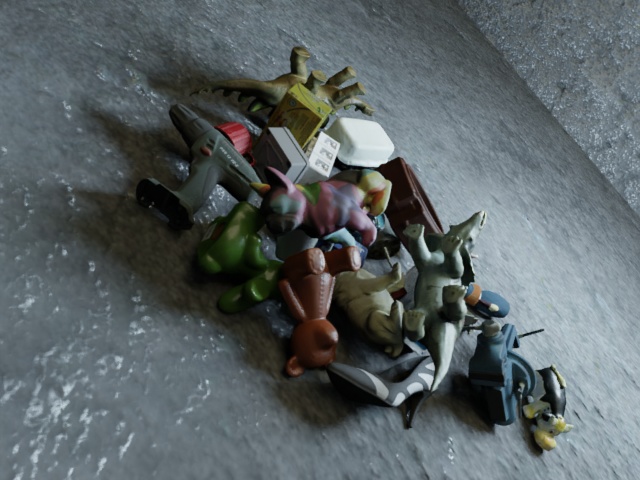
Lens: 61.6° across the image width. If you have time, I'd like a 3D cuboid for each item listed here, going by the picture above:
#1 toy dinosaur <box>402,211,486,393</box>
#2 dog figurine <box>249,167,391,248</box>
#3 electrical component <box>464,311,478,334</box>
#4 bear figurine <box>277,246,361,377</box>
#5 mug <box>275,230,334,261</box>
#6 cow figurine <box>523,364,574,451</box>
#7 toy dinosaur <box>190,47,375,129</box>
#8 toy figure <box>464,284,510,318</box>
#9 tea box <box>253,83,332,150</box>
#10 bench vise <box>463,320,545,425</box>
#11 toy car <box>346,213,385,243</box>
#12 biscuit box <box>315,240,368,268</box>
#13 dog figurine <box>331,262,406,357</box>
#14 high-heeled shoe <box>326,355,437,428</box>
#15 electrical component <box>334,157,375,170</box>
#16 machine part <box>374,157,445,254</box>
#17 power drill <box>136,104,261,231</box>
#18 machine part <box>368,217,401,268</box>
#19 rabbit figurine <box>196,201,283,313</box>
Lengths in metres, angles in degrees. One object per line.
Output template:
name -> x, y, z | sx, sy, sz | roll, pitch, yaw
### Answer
toy dinosaur -> 0.219, 0.110, 0.977 | 0.192, 0.131, 0.405 | 56, 41, -46
dog figurine -> -0.003, -0.072, 0.899 | 0.219, 0.108, 0.191 | 29, 65, -19
electrical component -> 0.296, 0.169, 1.177 | 0.102, 0.045, 0.078 | 13, 17, -35
bear figurine -> -0.003, 0.116, 0.867 | 0.120, 0.132, 0.196 | 2, 76, -39
mug -> -0.031, -0.003, 0.988 | 0.109, 0.107, 0.081 | 25, -5, -8
cow figurine -> 0.476, 0.344, 1.110 | 0.068, 0.098, 0.167 | 31, 38, -23
toy dinosaur -> -0.058, -0.331, 1.242 | 0.471, 0.198, 0.105 | 6, 51, -38
toy figure -> 0.373, 0.135, 1.261 | 0.154, 0.064, 0.058 | 25, 77, -12
tea box -> -0.063, -0.243, 1.174 | 0.098, 0.169, 0.068 | 39, 37, -6
bench vise -> 0.359, 0.231, 1.068 | 0.240, 0.129, 0.223 | -37, 107, -52
toy car -> 0.049, -0.044, 1.123 | 0.162, 0.102, 0.109 | 20, 29, -11
biscuit box -> -0.002, -0.003, 1.075 | 0.202, 0.063, 0.059 | 34, 39, -8
dog figurine -> 0.055, 0.121, 0.966 | 0.121, 0.191, 0.172 | 63, 27, -58
high-heeled shoe -> 0.117, 0.219, 0.920 | 0.248, 0.086, 0.145 | 40, 55, -30
electrical component -> 0.102, -0.205, 1.369 | 0.134, 0.058, 0.115 | 33, 40, -9
machine part -> 0.202, -0.072, 1.206 | 0.200, 0.087, 0.201 | 48, 23, -40
power drill -> -0.233, -0.125, 0.963 | 0.232, 0.086, 0.207 | 40, 43, -4
machine part -> 0.122, -0.043, 1.208 | 0.079, 0.079, 0.243 | 13, 46, -32
rabbit figurine -> -0.111, 0.043, 0.899 | 0.170, 0.121, 0.159 | 40, 39, -24
